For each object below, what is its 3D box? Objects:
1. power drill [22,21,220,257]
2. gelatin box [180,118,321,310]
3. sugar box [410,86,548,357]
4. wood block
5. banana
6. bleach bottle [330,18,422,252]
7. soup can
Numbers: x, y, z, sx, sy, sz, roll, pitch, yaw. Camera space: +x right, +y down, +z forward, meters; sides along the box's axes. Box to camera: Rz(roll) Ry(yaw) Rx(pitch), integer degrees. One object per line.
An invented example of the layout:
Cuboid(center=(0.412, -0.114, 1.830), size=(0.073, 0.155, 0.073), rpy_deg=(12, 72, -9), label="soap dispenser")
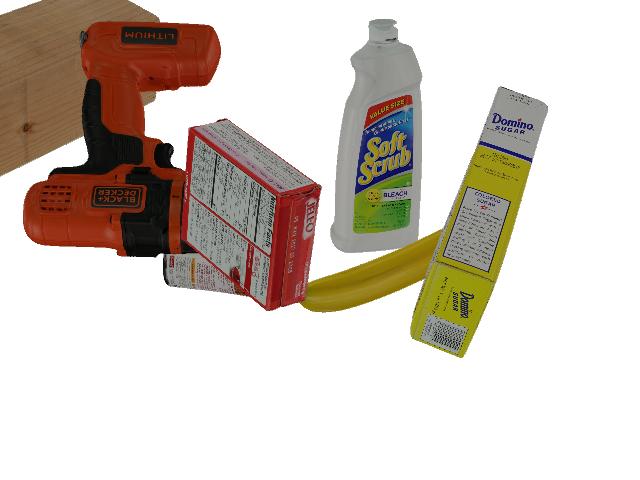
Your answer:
Cuboid(center=(-0.114, -0.074, 0.780), size=(0.184, 0.187, 0.057), rpy_deg=(2, -33, -4), label="power drill")
Cuboid(center=(-0.039, -0.015, 0.584), size=(0.030, 0.073, 0.089), rpy_deg=(-18, 40, -36), label="gelatin box")
Cuboid(center=(0.113, -0.015, 0.747), size=(0.048, 0.176, 0.093), rpy_deg=(22, -37, 8), label="sugar box")
Cuboid(center=(-0.241, -0.139, 0.914), size=(0.090, 0.091, 0.205), rpy_deg=(31, 42, 23), label="wood block")
Cuboid(center=(0.062, 0.029, 0.980), size=(0.198, 0.037, 0.069), rpy_deg=(-22, -9, 9), label="banana")
Cuboid(center=(0.060, -0.114, 1.164), size=(0.102, 0.251, 0.068), rpy_deg=(-5, 25, -8), label="bleach bottle")
Cuboid(center=(-0.105, 0.022, 1.111), size=(0.102, 0.068, 0.068), rpy_deg=(7, 1, 9), label="soup can")
